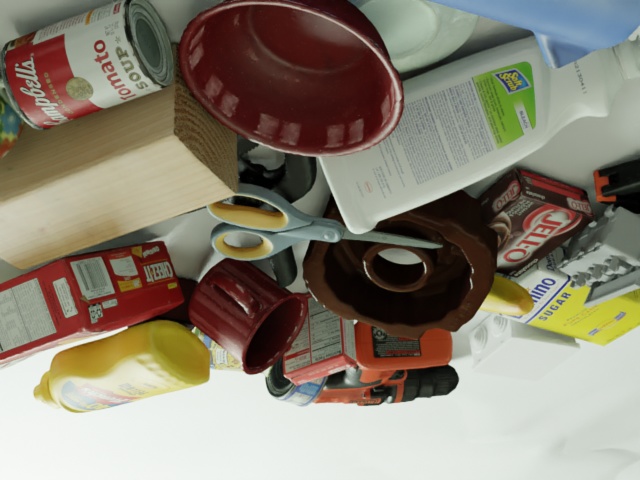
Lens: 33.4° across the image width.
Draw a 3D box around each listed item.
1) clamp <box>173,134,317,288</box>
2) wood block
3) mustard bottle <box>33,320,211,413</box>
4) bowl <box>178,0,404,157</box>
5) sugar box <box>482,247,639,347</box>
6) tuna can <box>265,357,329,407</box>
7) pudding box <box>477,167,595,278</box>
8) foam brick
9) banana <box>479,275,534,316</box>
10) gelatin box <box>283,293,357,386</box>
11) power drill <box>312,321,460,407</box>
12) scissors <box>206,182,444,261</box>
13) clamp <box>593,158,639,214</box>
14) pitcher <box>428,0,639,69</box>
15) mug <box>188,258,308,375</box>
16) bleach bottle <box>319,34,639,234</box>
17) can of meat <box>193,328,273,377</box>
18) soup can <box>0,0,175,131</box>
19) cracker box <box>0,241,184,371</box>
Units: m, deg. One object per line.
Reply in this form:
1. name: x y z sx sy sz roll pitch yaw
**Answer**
1. clamp: -0.072 -0.046 0.902 0.164 0.036 0.210 17 138 -8
2. wood block: -0.175 -0.059 0.829 0.206 0.091 0.090 -18 145 20
3. mustard bottle: -0.209 0.132 1.056 0.192 0.058 0.096 -18 149 27
4. bowl: -0.015 -0.129 0.750 0.162 0.055 0.162 12 149 7
5. sugar box: 0.257 0.057 1.098 0.176 0.048 0.093 14 143 -28
6. tuna can: -0.024 0.134 1.151 0.033 0.086 0.086 20 140 -29
7. pudding box: 0.181 -0.014 0.986 0.089 0.039 0.114 15 143 -28
8. foam brick: -0.159 0.077 1.076 0.051 0.053 0.078 12 144 -22
9. banana: 0.132 0.058 1.053 0.198 0.069 0.037 -8 119 39
10. gelatin box: -0.001 0.096 1.090 0.073 0.089 0.030 -22 143 25
11. power drill: 0.084 0.139 1.174 0.184 0.057 0.188 -2 157 -12
12. scissors: -0.006 0.001 0.908 0.201 0.016 0.096 18 139 -15
13. clamp: 0.333 -0.045 0.956 0.171 0.039 0.120 -2 148 11
14. pitcher: 0.077 -0.208 0.610 0.242 0.149 0.145 10 160 -15
15. mug: -0.074 0.064 1.010 0.093 0.082 0.117 -51 155 -11
16. bleach bottle: 0.125 -0.090 0.814 0.251 0.068 0.102 -18 102 19
17. can of meat: -0.088 0.099 1.115 0.084 0.057 0.102 5 146 -10
18. soup can: -0.162 -0.124 0.751 0.102 0.068 0.068 -16 146 16
19. cracker box: -0.257 0.071 0.973 0.214 0.072 0.164 -21 178 23
